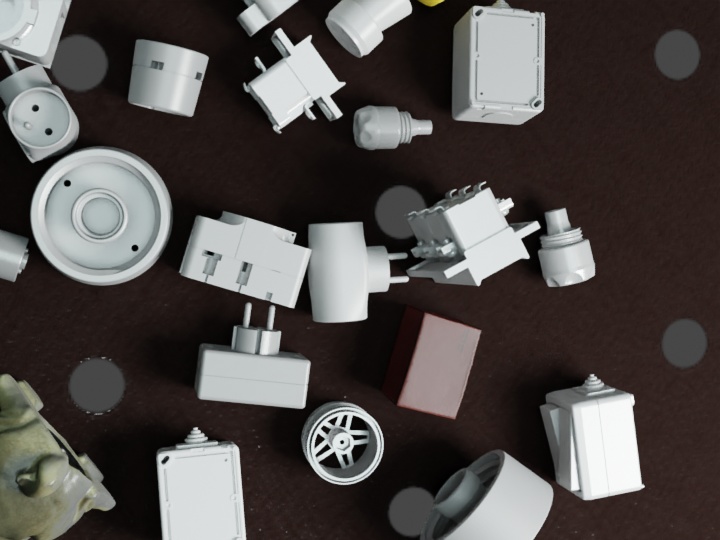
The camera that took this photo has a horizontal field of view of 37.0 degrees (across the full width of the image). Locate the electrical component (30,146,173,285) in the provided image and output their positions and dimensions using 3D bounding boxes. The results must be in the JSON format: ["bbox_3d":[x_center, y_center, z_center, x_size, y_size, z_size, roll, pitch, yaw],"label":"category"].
[{"bbox_3d":[-0.194,-0.040,0.806,0.108,0.060,0.108,-1,93,-12],"label":"electrical component"}]

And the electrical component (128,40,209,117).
[{"bbox_3d":[-0.147,-0.144,0.814,0.055,0.055,0.047,12,94,-12],"label":"electrical component"}]

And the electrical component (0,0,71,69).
[{"bbox_3d":[-0.303,-0.229,0.775,0.186,0.060,0.105,17,89,-12],"label":"electrical component"}]

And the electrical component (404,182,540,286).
[{"bbox_3d":[0.078,-0.027,0.831,0.079,0.121,0.063,-28,95,-9],"label":"electrical component"}]

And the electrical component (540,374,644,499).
[{"bbox_3d":[0.189,0.135,0.892,0.061,0.062,0.096,-9,94,-11],"label":"electrical component"}]

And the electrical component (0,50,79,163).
[{"bbox_3d":[-0.239,-0.123,0.784,0.044,0.077,0.079,-29,97,-8],"label":"electrical component"}]

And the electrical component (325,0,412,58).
[{"bbox_3d":[0.006,-0.201,0.847,0.055,0.045,0.045,-45,100,-6],"label":"electrical component"}]

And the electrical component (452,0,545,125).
[{"bbox_3d":[0.109,-0.168,0.865,0.062,0.061,0.096,3,85,-12],"label":"electrical component"}]

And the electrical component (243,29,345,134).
[{"bbox_3d":[-0.052,-0.144,0.840,0.064,0.042,0.081,-37,99,-4],"label":"electrical component"}]

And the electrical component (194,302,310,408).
[{"bbox_3d":[-0.082,0.064,0.841,0.083,0.047,0.075,7,91,-12],"label":"electrical component"}]

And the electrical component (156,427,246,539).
[{"bbox_3d":[-0.125,0.170,0.834,0.062,0.061,0.096,-4,85,-11],"label":"electrical component"}]

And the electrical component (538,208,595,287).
[{"bbox_3d":[0.168,-0.020,0.890,0.043,0.043,0.062,-15,94,-10],"label":"electrical component"}]

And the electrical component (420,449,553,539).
[{"bbox_3d":[0.094,0.192,0.855,0.060,0.108,0.108,42,84,-4],"label":"electrical component"}]

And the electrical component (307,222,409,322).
[{"bbox_3d":[0.000,0.000,0.856,0.079,0.043,0.077,-3,93,-12],"label":"electrical component"}]

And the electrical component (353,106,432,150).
[{"bbox_3d":[0.027,-0.114,0.861,0.061,0.035,0.035,-3,93,-14],"label":"electrical component"}]

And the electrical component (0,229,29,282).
[{"bbox_3d":[-0.281,-0.016,0.800,0.065,0.044,0.044,19,89,-17],"label":"electrical component"}]

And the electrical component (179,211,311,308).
[{"bbox_3d":[-0.088,-0.011,0.834,0.089,0.050,0.055,17,90,-12],"label":"electrical component"}]

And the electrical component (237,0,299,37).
[{"bbox_3d":[-0.070,-0.226,0.824,0.078,0.058,0.057,-39,102,-8],"label":"electrical component"}]
